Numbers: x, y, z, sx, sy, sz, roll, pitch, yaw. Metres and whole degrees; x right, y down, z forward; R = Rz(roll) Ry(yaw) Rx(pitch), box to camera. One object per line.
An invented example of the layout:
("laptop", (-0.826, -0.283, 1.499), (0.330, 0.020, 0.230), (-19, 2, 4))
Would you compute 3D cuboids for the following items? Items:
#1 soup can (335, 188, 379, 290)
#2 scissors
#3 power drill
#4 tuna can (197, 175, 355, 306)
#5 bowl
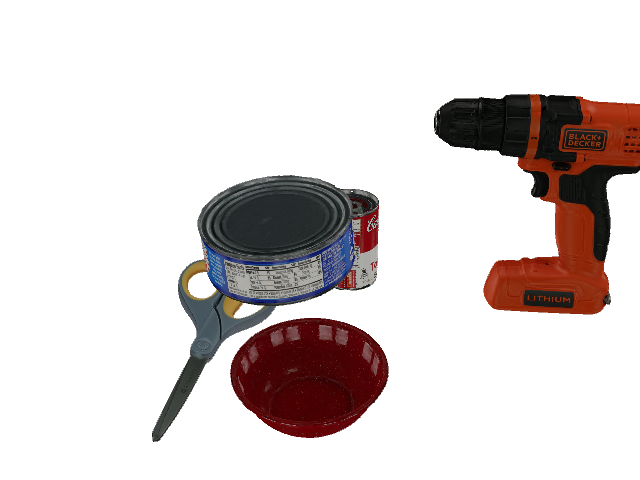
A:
("soup can", (0.034, 0.000, 1.252), (0.068, 0.102, 0.068), (-1, 28, 0))
("scissors", (-0.108, 0.077, 0.876), (0.096, 0.016, 0.201), (25, 45, 22))
("power drill", (0.182, -0.031, 0.892), (0.184, 0.188, 0.057), (4, 29, 5))
("tuna can", (-0.023, -0.001, 0.592), (0.086, 0.034, 0.086), (-4, 33, 3))
("bowl", (-0.010, 0.151, 1.099), (0.162, 0.055, 0.162), (-2, 35, 1))
